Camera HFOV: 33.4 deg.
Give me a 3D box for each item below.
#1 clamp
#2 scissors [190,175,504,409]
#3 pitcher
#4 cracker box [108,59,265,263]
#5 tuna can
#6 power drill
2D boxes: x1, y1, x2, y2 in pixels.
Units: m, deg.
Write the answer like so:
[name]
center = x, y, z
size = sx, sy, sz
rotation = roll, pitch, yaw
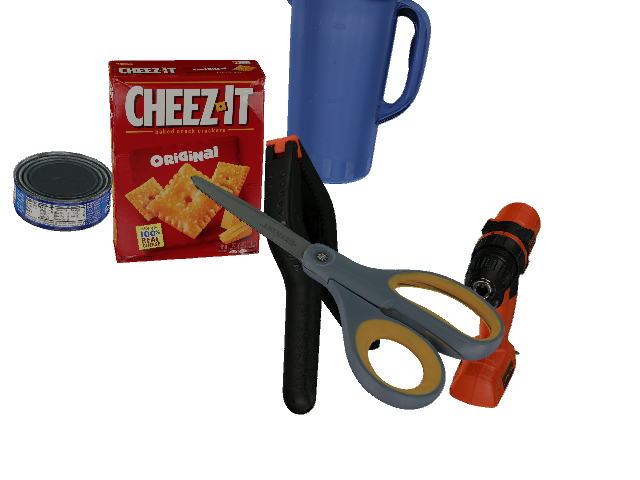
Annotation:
[clamp]
center = -0.003, 0.020, 0.865
size = 0.036, 0.210, 0.164
rotation = -9, 2, 24
[scissors]
center = 0.000, 0.028, 0.583
size = 0.202, 0.096, 0.016
rotation = 21, -41, 10
[pitcher]
center = 0.031, -0.195, 1.297
size = 0.144, 0.243, 0.149
rotation = -8, 29, -26
[cracker box]
center = -0.147, -0.086, 1.173
size = 0.164, 0.214, 0.072
rotation = -3, 25, -14
[tuna can]
center = -0.228, -0.044, 0.944
size = 0.086, 0.034, 0.086
rotation = 8, 32, -5
[power drill]
center = 0.174, 0.071, 1.076
size = 0.057, 0.188, 0.184
rotation = 16, 28, 18
